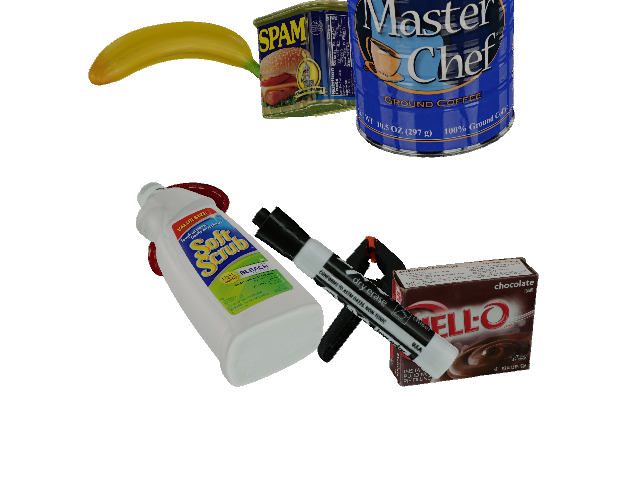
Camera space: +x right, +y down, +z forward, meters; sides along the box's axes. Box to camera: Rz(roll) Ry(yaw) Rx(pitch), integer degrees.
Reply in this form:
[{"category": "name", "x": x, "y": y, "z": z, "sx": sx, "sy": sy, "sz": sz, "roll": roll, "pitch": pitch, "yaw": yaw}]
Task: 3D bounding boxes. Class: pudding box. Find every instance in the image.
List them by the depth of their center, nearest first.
[{"category": "pudding box", "x": 0.113, "y": 0.064, "z": 0.851, "sx": 0.113, "sy": 0.090, "sz": 0.039, "roll": -7, "pitch": 29, "yaw": -12}]

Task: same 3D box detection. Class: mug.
[{"category": "mug", "x": -0.154, "y": -0.002, "z": 1.207, "sx": 0.093, "sy": 0.081, "sz": 0.117, "roll": 16, "pitch": 38, "yaw": 23}]

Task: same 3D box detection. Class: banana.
[{"category": "banana", "x": -0.147, "y": -0.191, "z": 1.077, "sx": 0.197, "sy": 0.070, "sz": 0.037, "roll": -9, "pitch": -38, "yaw": -31}]

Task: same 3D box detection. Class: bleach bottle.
[{"category": "bleach bottle", "x": -0.105, "y": 0.023, "z": 0.975, "sx": 0.102, "sy": 0.068, "sz": 0.251, "roll": -21, "pitch": 44, "yaw": -28}]

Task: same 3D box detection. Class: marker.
[{"category": "marker", "x": 0.016, "y": 0.024, "z": 0.530, "sx": 0.121, "sy": 0.020, "sz": 0.020, "roll": 38, "pitch": 1, "yaw": 1}]

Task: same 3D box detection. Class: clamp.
[{"category": "clamp", "x": 0.068, "y": 0.065, "z": 1.159, "sx": 0.120, "sy": 0.171, "sz": 0.039, "roll": 7, "pitch": -41, "yaw": 6}]

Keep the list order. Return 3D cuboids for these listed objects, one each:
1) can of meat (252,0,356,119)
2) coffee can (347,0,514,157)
[{"category": "can of meat", "x": -0.010, "y": -0.148, "z": 0.889, "sx": 0.057, "sy": 0.084, "sz": 0.102, "roll": -5, "pitch": 2, "yaw": -36}, {"category": "coffee can", "x": 0.067, "y": -0.137, "z": 0.650, "sx": 0.103, "sy": 0.140, "sz": 0.103, "roll": -5, "pitch": 34, "yaw": 3}]
